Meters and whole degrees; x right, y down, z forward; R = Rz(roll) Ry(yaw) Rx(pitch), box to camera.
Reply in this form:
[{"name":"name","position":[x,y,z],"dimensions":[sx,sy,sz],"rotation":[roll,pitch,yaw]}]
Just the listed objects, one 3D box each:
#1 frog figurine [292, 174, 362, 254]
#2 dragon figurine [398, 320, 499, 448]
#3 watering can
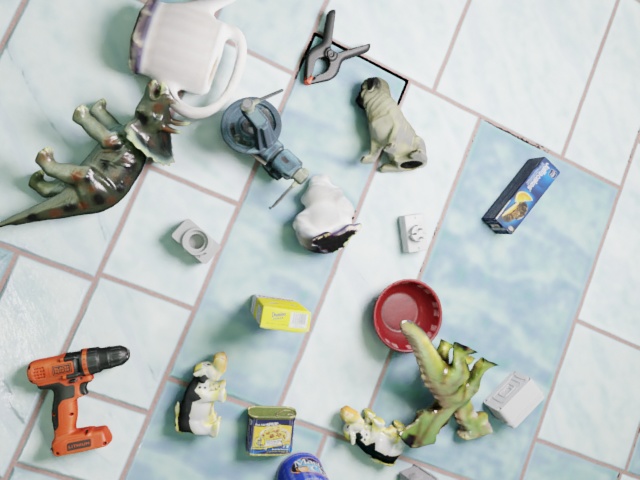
[{"name":"frog figurine","position":[0.003,-0.055,1.100],"dimensions":[0.137,0.120,0.162],"rotation":[-24,59,-3]},{"name":"dragon figurine","position":[0.249,0.331,1.089],"dimensions":[0.406,0.123,0.244],"rotation":[29,83,-32]},{"name":"watering can","position":[-0.249,-0.419,1.031],"dimensions":[0.224,0.104,0.349],"rotation":[16,86,-12]}]
